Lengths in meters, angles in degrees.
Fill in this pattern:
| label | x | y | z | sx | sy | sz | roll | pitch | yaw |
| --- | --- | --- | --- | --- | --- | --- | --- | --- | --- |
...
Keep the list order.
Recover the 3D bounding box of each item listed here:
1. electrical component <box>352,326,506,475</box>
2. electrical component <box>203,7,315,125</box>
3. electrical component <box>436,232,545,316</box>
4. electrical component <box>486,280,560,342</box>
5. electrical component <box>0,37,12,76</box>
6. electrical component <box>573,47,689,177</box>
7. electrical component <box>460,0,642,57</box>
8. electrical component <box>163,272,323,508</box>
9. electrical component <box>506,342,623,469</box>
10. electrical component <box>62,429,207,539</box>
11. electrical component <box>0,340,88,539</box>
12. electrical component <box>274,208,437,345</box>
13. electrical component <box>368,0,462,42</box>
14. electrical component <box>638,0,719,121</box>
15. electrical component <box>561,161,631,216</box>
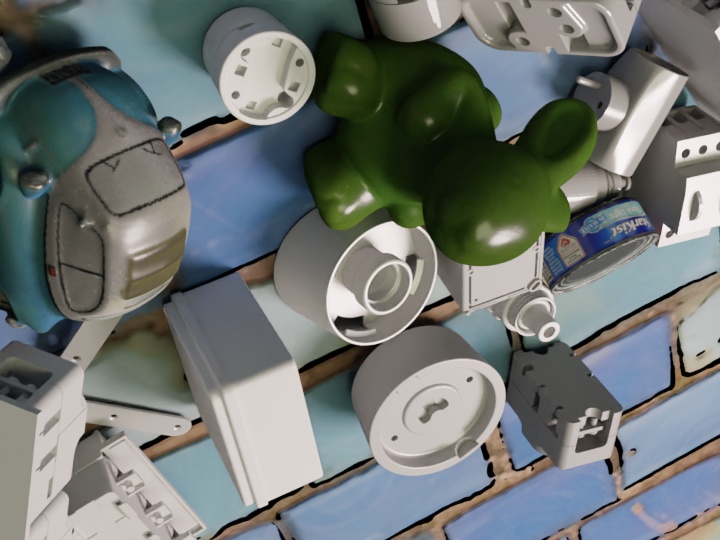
| label | x | y | z | sx | sy | sz | roll | pitch | yaw |
| --- | --- | --- | --- | --- | --- | --- | --- | --- | --- |
| electrical component | 0.046 | 0.091 | 0.794 | 0.108 | 0.060 | 0.108 | -13 | 127 | -18 |
| electrical component | -0.059 | -0.117 | 0.606 | 0.055 | 0.047 | 0.055 | -13 | 127 | -18 |
| electrical component | 0.086 | -0.020 | 0.741 | 0.062 | 0.061 | 0.096 | -19 | 137 | -13 |
| electrical component | 0.123 | 0.028 | 0.786 | 0.048 | 0.062 | 0.048 | -13 | 127 | -18 |
| electrical component | -0.207 | -0.119 | 0.535 | 0.048 | 0.048 | 0.062 | -27 | 123 | -7 |
| electrical component | 0.170 | -0.110 | 0.724 | 0.079 | 0.044 | 0.077 | 11 | 117 | -32 |
| electrical component | 0.113 | -0.164 | 0.620 | 0.054 | 0.095 | 0.059 | 43 | 65 | -52 |
| electrical component | -0.075 | 0.076 | 0.694 | 0.056 | 0.108 | 0.108 | -22 | 129 | -14 |
| electrical component | 0.157 | 0.108 | 0.842 | 0.050 | 0.089 | 0.055 | -10 | 126 | -20 |
| electrical component | -0.165 | 0.177 | 0.750 | 0.079 | 0.063 | 0.121 | -31 | 131 | -3 |
| electrical component | -0.232 | 0.125 | 0.648 | 0.105 | 0.060 | 0.186 | 20 | 119 | 9 |
| electrical component | 0.000 | 0.000 | 0.722 | 0.099 | 0.064 | 0.099 | -18 | 123 | -30 |
| electrical component | 0.029 | -0.163 | 0.613 | 0.055 | 0.055 | 0.047 | -28 | 134 | -6 |
| electrical component | 0.259 | -0.137 | 0.709 | 0.060 | 0.105 | 0.186 | -43 | 130 | 7 |
| electrical component | 0.155 | -0.059 | 0.756 | 0.078 | 0.040 | 0.040 | -6 | 125 | -23 |
